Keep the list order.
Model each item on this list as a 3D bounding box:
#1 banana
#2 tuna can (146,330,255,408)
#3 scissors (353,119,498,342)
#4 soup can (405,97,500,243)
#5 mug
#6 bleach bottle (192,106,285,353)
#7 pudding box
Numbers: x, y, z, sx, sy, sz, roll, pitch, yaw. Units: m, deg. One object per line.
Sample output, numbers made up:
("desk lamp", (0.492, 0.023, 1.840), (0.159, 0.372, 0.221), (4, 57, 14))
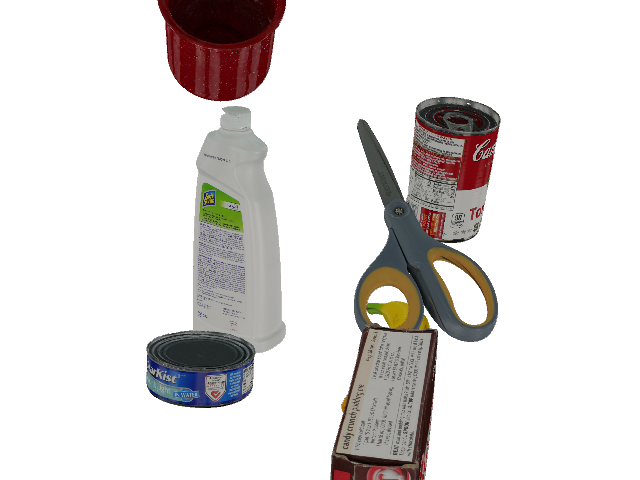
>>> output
("banana", (0.067, 0.104, 0.989), (0.070, 0.037, 0.197), (-23, 17, 18))
("tuna can", (-0.095, 0.101, 0.845), (0.086, 0.034, 0.086), (4, 14, -1))
("scissors", (0.038, -0.004, 0.697), (0.096, 0.016, 0.202), (-24, 52, -17))
("soup can", (0.105, -0.057, 0.875), (0.068, 0.102, 0.068), (4, 30, -3))
("mug", (-0.069, -0.168, 0.813), (0.093, 0.117, 0.081), (35, -24, 10))
("bleach bottle", (-0.084, -0.014, 1.118), (0.103, 0.251, 0.068), (13, 23, 25))
("pudding box", (0.027, 0.101, 0.465), (0.039, 0.090, 0.113), (6, 24, 5))
